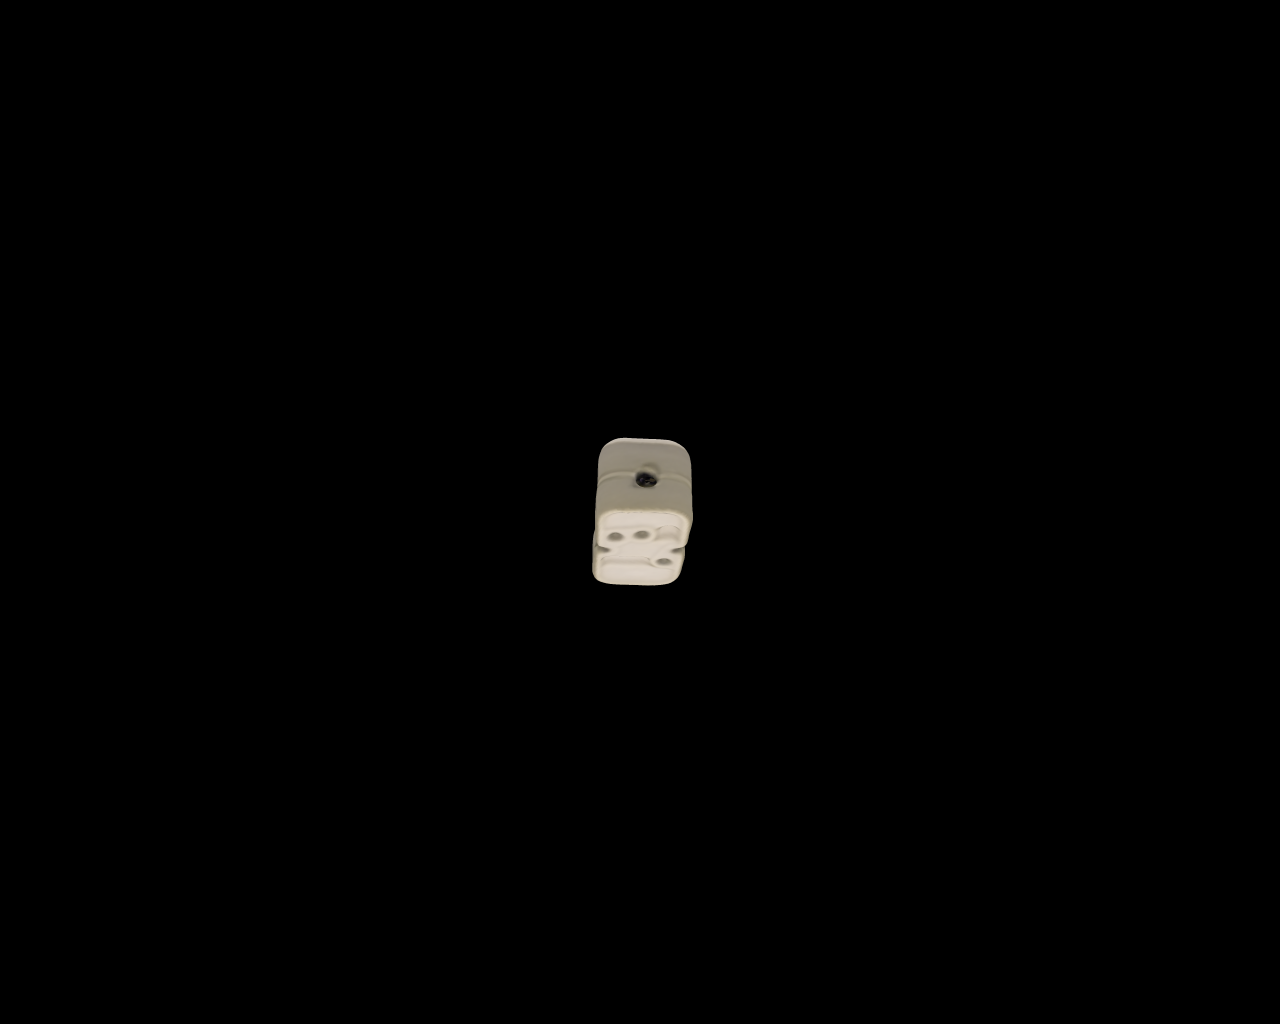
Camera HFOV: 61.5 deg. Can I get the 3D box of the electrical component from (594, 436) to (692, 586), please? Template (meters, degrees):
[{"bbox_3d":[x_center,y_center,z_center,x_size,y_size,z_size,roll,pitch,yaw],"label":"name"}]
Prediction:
[{"bbox_3d":[0.001,-0.003,0.650,0.054,0.059,0.095,2,-31,-3],"label":"electrical component"}]
